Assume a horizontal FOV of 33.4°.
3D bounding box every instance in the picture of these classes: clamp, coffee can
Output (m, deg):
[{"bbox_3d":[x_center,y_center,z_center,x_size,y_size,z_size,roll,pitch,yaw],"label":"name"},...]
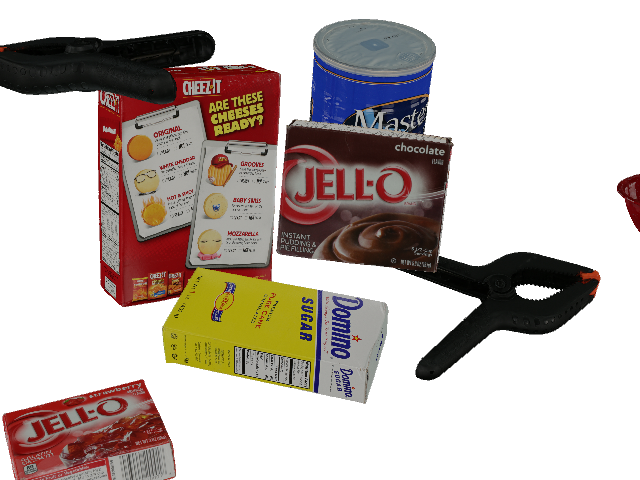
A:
[{"bbox_3d":[0.165,0.061,1.010,0.210,0.164,0.036,-2,-44,-4],"label":"clamp"},{"bbox_3d":[0.041,-0.107,0.925,0.103,0.140,0.103,3,34,-2],"label":"coffee can"},{"bbox_3d":[-0.164,-0.134,0.798,0.172,0.039,0.120,8,22,16],"label":"clamp"}]

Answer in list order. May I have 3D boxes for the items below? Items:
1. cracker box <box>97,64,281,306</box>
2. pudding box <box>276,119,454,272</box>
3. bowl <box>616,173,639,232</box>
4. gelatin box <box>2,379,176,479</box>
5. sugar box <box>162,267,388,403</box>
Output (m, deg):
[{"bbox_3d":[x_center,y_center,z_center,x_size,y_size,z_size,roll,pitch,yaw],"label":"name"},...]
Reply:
[{"bbox_3d":[-0.127,-0.056,1.021,0.163,0.214,0.072,-9,21,-31],"label":"cracker box"},{"bbox_3d":[0.029,-0.031,0.727,0.113,0.090,0.039,6,17,4],"label":"pudding box"},{"bbox_3d":[0.366,-0.021,1.025,0.162,0.055,0.162,0,19,0],"label":"bowl"},{"bbox_3d":[-0.137,0.120,0.629,0.089,0.030,0.073,-12,26,-18],"label":"gelatin box"},{"bbox_3d":[-0.036,0.078,0.907,0.176,0.048,0.093,8,36,11],"label":"sugar box"}]
